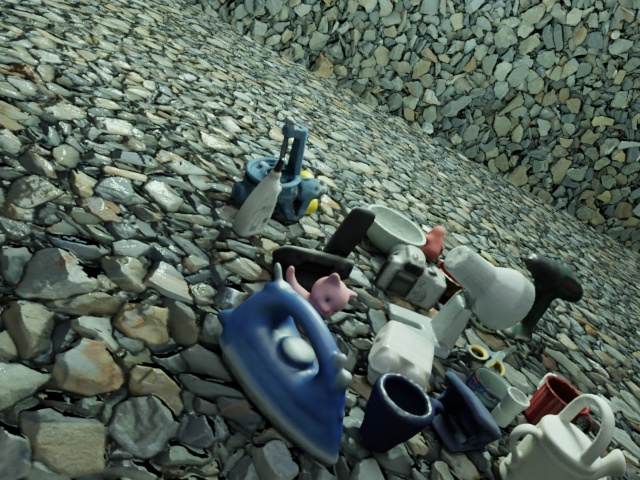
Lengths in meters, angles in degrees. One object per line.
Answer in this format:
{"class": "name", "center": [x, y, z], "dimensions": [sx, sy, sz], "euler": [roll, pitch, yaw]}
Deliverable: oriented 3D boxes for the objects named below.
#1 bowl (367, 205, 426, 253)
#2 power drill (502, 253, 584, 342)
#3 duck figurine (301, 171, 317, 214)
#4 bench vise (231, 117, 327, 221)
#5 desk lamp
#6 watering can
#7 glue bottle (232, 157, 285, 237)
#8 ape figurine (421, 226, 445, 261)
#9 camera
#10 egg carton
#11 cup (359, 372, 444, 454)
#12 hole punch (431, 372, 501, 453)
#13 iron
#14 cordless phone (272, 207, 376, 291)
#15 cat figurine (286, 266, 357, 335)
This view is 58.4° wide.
{"class": "bowl", "center": [0.173, -0.011, 1.411], "dimensions": [0.168, 0.074, 0.167], "euler": [25, 24, -12]}
{"class": "power drill", "center": [0.506, 0.136, 1.341], "dimensions": [0.230, 0.208, 0.075], "euler": [14, 29, -33]}
{"class": "duck figurine", "center": [-0.042, -0.119, 1.361], "dimensions": [0.104, 0.086, 0.078], "euler": [39, 25, 20]}
{"class": "bench vise", "center": [-0.068, -0.159, 1.241], "dimensions": [0.121, 0.219, 0.208], "euler": [44, 27, 28]}
{"class": "desk lamp", "center": [0.270, 0.121, 1.092], "dimensions": [0.204, 0.213, 0.118], "euler": [22, 25, -18]}
{"class": "watering can", "center": [0.371, 0.313, 0.856], "dimensions": [0.173, 0.194, 0.100], "euler": [16, 28, -30]}
{"class": "glue bottle", "center": [-0.107, -0.085, 1.110], "dimensions": [0.037, 0.173, 0.078], "euler": [39, 25, 20]}
{"class": "ape figurine", "center": [0.298, 0.003, 1.505], "dimensions": [0.078, 0.092, 0.076], "euler": [29, 24, -2]}
{"class": "camera", "center": [0.202, 0.063, 1.267], "dimensions": [0.143, 0.100, 0.137], "euler": [26, 24, -11]}
{"class": "egg carton", "center": [0.135, 0.200, 0.959], "dimensions": [0.107, 0.069, 0.150], "euler": [31, 24, 2]}
{"class": "cup", "center": [0.108, 0.250, 0.799], "dimensions": [0.118, 0.095, 0.091], "euler": [16, 27, -29]}
{"class": "hole punch", "center": [0.233, 0.270, 0.908], "dimensions": [0.101, 0.091, 0.108], "euler": [13, 29, -35]}
{"class": "iron", "center": [-0.026, 0.156, 0.769], "dimensions": [0.119, 0.141, 0.257], "euler": [0, 38, -49]}
{"class": "cordless phone", "center": [0.010, 0.004, 1.056], "dimensions": [0.148, 0.185, 0.094], "euler": [12, 29, -35]}
{"class": "cat figurine", "center": [-0.009, 0.090, 0.948], "dimensions": [0.128, 0.117, 0.067], "euler": [30, 24, -1]}
